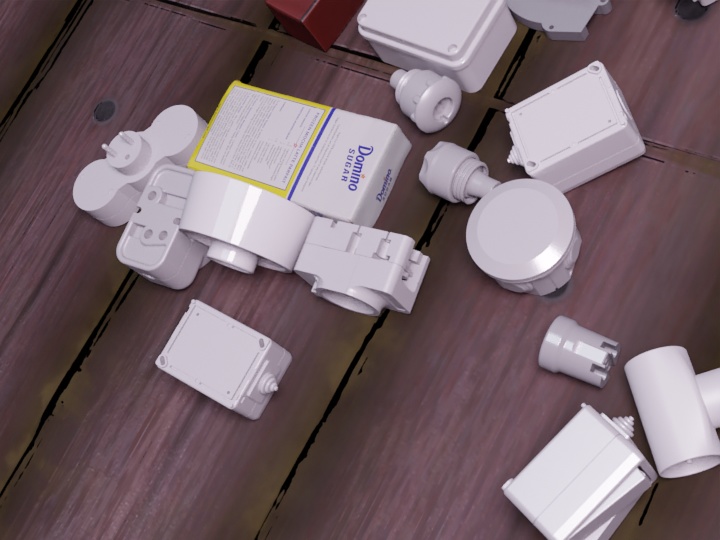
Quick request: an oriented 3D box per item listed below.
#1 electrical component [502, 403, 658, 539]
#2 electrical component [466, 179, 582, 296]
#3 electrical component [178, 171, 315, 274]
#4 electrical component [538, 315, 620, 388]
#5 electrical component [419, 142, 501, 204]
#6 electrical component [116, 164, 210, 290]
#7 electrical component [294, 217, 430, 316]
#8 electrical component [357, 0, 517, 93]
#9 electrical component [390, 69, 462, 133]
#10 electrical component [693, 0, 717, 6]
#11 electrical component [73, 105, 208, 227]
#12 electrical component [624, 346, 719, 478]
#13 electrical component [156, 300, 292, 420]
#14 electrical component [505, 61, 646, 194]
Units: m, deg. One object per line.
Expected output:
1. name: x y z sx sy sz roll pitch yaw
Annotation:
1. electrical component: 0.153 0.138 0.709 0.096 0.062 0.061 -46 58 0
2. electrical component: 0.124 -0.023 0.800 0.080 0.051 0.080 -10 65 21
3. electrical component: -0.095 -0.031 0.874 0.108 0.108 0.060 17 82 30
4. electrical component: 0.155 0.058 0.758 0.046 0.040 0.040 23 79 24
5. electrical component: 0.081 -0.072 0.845 0.062 0.043 0.043 28 82 30
6. electrical component: -0.159 -0.035 0.930 0.054 0.059 0.095 16 76 29
7. electrical component: 0.000 0.000 0.847 0.089 0.050 0.055 14 74 29
8. electrical component: 0.064 -0.207 0.904 0.113 0.057 0.078 27 81 31
9. electrical component: 0.050 -0.146 0.892 0.048 0.048 0.062 -48 51 -1
10. electrical component: 0.256 -0.271 0.839 0.079 0.063 0.121 -28 60 12
11. electrical component: -0.203 -0.101 0.971 0.138 0.074 0.052 -34 59 8
12. electrical component: 0.224 0.088 0.709 0.079 0.043 0.077 -21 61 16
13. electrical component: -0.101 0.076 0.858 0.096 0.061 0.061 26 81 24
14. electrical component: 0.159 -0.100 0.815 0.096 0.061 0.061 -26 60 21
